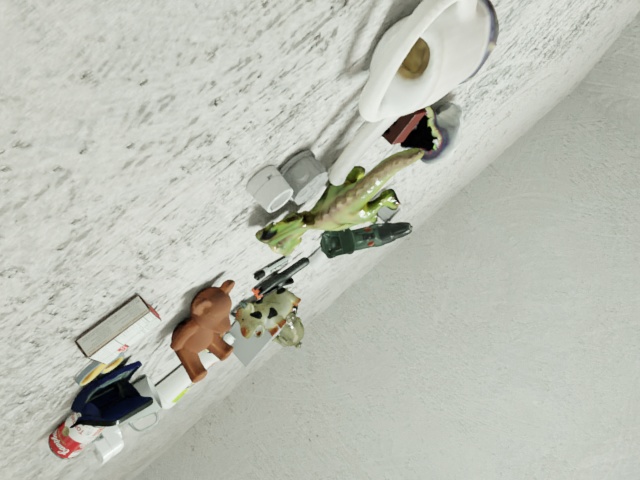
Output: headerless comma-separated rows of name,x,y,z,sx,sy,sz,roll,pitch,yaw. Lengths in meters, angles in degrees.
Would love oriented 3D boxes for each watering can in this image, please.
watering can,0.127,-0.223,0.732,0.227,0.105,0.340,-35,166,-34

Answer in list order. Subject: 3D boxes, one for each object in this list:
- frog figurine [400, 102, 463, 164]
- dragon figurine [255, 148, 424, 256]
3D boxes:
frog figurine,0.278,-0.240,1.152,0.161,0.124,0.134,-16,135,-39
dragon figurine,0.003,-0.046,0.916,0.245,0.123,0.404,-29,174,-22
